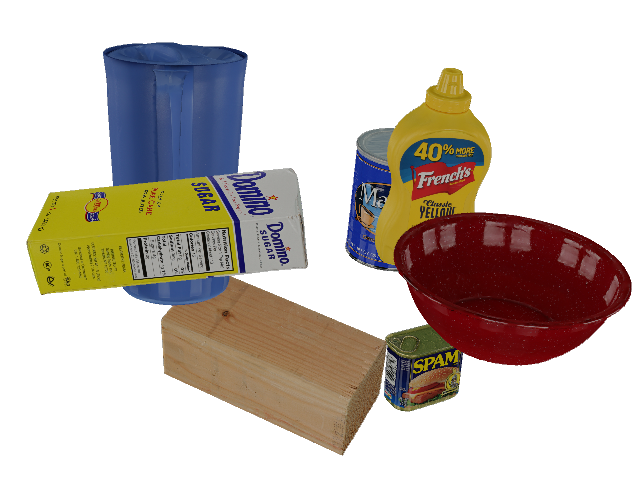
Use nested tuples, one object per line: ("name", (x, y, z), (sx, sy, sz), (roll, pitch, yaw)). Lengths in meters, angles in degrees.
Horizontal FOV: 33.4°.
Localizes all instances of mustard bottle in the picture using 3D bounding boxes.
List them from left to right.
("mustard bottle", (0.109, -0.068, 0.997), (0.096, 0.192, 0.058), (2, 28, -7))

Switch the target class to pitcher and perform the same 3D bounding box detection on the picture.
("pitcher", (-0.139, -0.063, 1.016), (0.145, 0.243, 0.148), (17, 23, 37))

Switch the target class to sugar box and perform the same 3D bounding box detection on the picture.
("sugar box", (-0.099, -0.009, 0.718), (0.176, 0.048, 0.093), (-9, 24, -1))

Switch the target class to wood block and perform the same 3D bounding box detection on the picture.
("wood block", (-0.047, 0.118, 1.072), (0.206, 0.090, 0.090), (22, 47, 17))

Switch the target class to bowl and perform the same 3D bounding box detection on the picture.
("bowl", (0.129, 0.039, 0.740), (0.162, 0.055, 0.162), (3, 27, -2))

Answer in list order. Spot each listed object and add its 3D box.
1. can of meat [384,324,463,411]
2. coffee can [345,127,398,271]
("can of meat", (0.129, 0.157, 1.330), (0.101, 0.084, 0.058), (-11, 29, -27))
("coffee can", (0.087, -0.049, 1.264), (0.103, 0.140, 0.103), (4, 28, -3))
